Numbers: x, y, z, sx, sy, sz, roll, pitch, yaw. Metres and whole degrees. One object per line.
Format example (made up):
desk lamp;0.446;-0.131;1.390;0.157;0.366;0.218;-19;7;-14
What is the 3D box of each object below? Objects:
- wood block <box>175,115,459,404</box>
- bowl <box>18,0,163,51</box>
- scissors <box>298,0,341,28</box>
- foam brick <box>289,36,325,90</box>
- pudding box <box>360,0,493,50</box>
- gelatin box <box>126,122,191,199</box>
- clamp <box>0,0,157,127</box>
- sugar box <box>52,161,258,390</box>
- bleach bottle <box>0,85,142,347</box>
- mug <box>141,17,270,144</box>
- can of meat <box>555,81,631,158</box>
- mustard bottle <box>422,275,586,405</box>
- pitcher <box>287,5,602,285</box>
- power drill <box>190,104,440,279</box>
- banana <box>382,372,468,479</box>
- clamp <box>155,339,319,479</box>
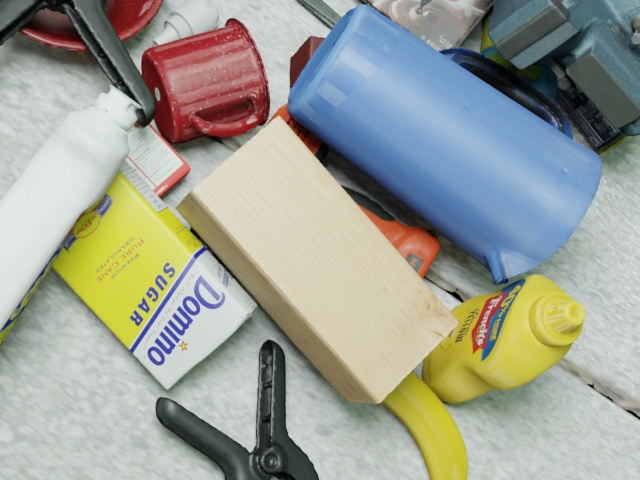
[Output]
wood block;-0.005;0.018;0.817;0.090;0.090;0.206;-43;95;-16
bowl;-0.209;-0.221;0.879;0.162;0.055;0.162;5;74;-20
scissors;-0.044;-0.228;0.966;0.096;0.016;0.202;-37;91;-23
foam brick;0.017;-0.143;0.946;0.078;0.053;0.051;4;75;-21
pudding box;0.099;-0.231;0.983;0.113;0.039;0.090;39;94;0
gelatin box;-0.162;-0.064;0.869;0.089;0.030;0.073;47;67;-4
clamp;-0.212;-0.189;0.816;0.164;0.036;0.210;0;74;-22
sugar box;-0.141;0.020;0.824;0.093;0.048;0.176;-42;91;12
bleach bottle;-0.209;0.001;0.745;0.068;0.102;0.251;36;92;-7
mug;-0.091;-0.120;0.872;0.081;0.093;0.117;-20;49;-19
can of meat;0.282;-0.141;1.037;0.084;0.058;0.101;52;50;2
mustard bottle;0.153;0.077;0.862;0.058;0.192;0.096;36;66;-9
pitcher;0.102;-0.089;0.878;0.242;0.149;0.145;34;104;-11
power drill;-0.006;0.001;0.896;0.187;0.057;0.184;38;70;-9
banana;0.067;0.144;0.896;0.069;0.037;0.198;-38;91;-26
clamp;-0.057;0.174;0.838;0.120;0.039;0.171;-16;83;-28
